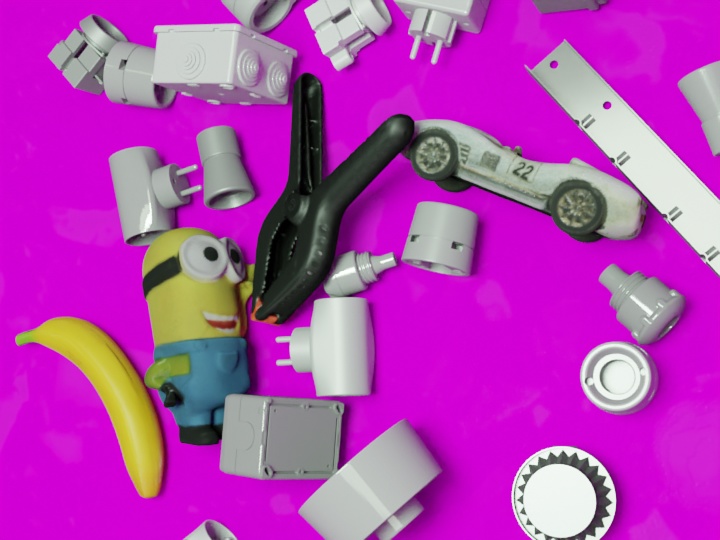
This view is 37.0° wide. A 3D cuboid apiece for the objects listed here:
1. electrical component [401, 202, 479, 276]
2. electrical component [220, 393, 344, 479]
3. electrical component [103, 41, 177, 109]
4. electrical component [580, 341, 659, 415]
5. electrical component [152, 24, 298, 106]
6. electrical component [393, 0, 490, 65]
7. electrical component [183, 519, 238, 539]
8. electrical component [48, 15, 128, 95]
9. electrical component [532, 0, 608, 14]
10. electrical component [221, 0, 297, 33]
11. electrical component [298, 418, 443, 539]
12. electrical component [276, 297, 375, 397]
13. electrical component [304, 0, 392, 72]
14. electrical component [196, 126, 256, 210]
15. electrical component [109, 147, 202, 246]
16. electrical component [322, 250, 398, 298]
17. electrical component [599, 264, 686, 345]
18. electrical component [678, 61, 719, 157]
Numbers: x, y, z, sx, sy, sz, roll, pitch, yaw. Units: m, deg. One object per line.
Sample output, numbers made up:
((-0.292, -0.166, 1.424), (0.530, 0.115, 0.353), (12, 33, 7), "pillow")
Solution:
((0.064, -0.024, 0.843), (0.055, 0.055, 0.047), (11, 83, 19), "electrical component")
((-0.059, 0.131, 0.850), (0.061, 0.096, 0.061), (-2, 81, 46), "electrical component")
((-0.191, -0.170, 0.947), (0.047, 0.055, 0.055), (13, 87, 16), "electrical component")
((0.190, 0.079, 0.791), (0.055, 0.047, 0.055), (-2, 82, 18), "electrical component")
((-0.114, -0.169, 0.896), (0.100, 0.100, 0.048), (6, 89, 31), "electrical component")
((0.062, -0.205, 0.870), (0.066, 0.047, 0.076), (17, 88, 20), "electrical component")
((-0.124, 0.258, 0.873), (0.077, 0.043, 0.079), (-47, 72, 7), "electrical component")
((-0.242, -0.196, 0.972), (0.055, 0.048, 0.066), (-47, 72, 15), "electrical component")
((0.152, -0.264, 0.816), (0.056, 0.109, 0.108), (-1, 83, 22), "electrical component")
((-0.068, -0.276, 0.920), (0.138, 0.052, 0.073), (-45, 72, 8), "electrical component")
((0.014, 0.170, 0.808), (0.108, 0.108, 0.060), (-43, 78, 9), "electrical component")
((-0.031, 0.064, 0.868), (0.079, 0.043, 0.077), (-5, 81, 18), "electrical component")
((-0.008, -0.208, 0.895), (0.055, 0.048, 0.066), (-28, 75, 21), "electrical component")
((-0.117, -0.089, 0.919), (0.044, 0.044, 0.065), (-19, 73, 15), "electrical component")
((-0.174, -0.069, 0.932), (0.079, 0.044, 0.077), (-17, 78, 15), "electrical component")
((0.000, 0.000, 0.871), (0.061, 0.035, 0.035), (-18, 78, 13), "electrical component")
((0.205, 0.021, 0.796), (0.048, 0.048, 0.062), (-48, 65, 7), "electrical component")
((0.268, -0.117, 0.795), (0.044, 0.044, 0.065), (-21, 82, 15), "electrical component")
